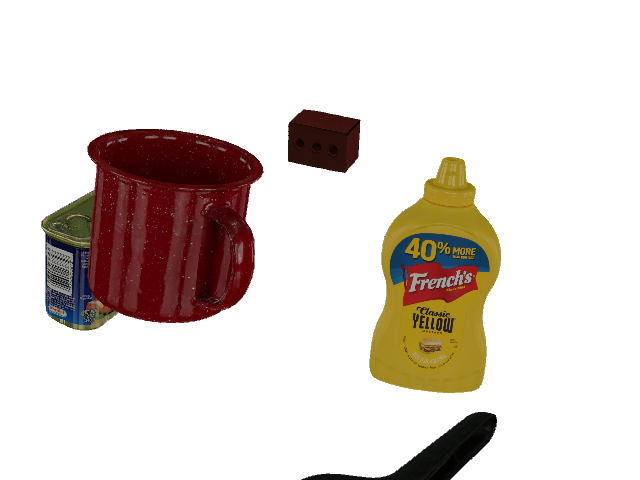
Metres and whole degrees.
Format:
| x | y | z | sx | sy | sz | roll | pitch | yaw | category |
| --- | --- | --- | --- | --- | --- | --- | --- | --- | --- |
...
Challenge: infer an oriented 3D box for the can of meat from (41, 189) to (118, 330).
| x | y | z | sx | sy | sz | roll | pitch | yaw | category |
| --- | --- | --- | --- | --- | --- | --- | --- | --- | --- |
| -0.180 | 0.014 | 0.872 | 0.057 | 0.084 | 0.102 | 19 | 30 | 19 | can of meat |

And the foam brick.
| x | y | z | sx | sy | sz | roll | pitch | yaw | category |
| --- | --- | --- | --- | --- | --- | --- | --- | --- | --- |
| 0.004 | -0.122 | 1.299 | 0.078 | 0.053 | 0.051 | 12 | 31 | 18 | foam brick |

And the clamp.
| x | y | z | sx | sy | sz | roll | pitch | yaw | category |
| --- | --- | --- | --- | --- | --- | --- | --- | --- | --- |
| 0.042 | 0.169 | 0.661 | 0.210 | 0.036 | 0.164 | -5 | 28 | -3 | clamp |

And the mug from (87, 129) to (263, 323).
| x | y | z | sx | sy | sz | roll | pitch | yaw | category |
| --- | --- | --- | --- | --- | --- | --- | --- | --- | --- |
| -0.074 | -0.003 | 0.572 | 0.093 | 0.081 | 0.117 | -11 | 30 | -43 | mug |

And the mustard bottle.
| x | y | z | sx | sy | sz | roll | pitch | yaw | category |
| --- | --- | --- | --- | --- | --- | --- | --- | --- | --- |
| 0.096 | 0.027 | 0.870 | 0.096 | 0.192 | 0.058 | 7 | 18 | 6 | mustard bottle |
